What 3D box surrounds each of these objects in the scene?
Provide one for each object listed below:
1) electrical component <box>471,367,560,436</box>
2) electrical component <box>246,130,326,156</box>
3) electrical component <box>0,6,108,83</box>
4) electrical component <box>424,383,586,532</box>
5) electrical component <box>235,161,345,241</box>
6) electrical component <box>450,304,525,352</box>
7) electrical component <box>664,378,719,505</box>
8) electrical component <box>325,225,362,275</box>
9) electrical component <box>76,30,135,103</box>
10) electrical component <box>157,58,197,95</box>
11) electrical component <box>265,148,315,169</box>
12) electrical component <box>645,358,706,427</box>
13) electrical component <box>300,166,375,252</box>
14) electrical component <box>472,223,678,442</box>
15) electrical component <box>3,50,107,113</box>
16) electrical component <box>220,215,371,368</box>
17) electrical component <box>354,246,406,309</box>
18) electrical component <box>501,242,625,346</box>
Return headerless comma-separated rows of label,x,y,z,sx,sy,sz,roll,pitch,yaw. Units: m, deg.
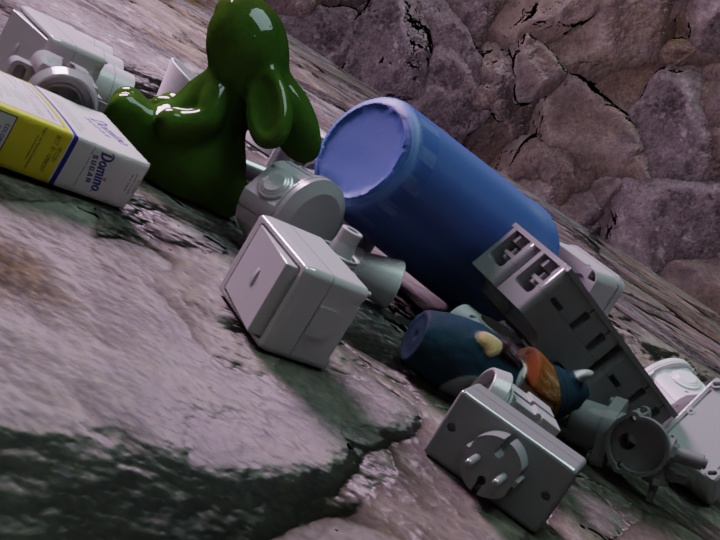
electrical component,0.102,0.100,0.746,0.055,0.048,0.066,37,11,-9
electrical component,-0.087,-0.169,1.302,0.108,0.060,0.108,30,12,-7
electrical component,-0.261,-0.171,0.898,0.061,0.061,0.096,18,18,-46
electrical component,0.082,0.113,0.639,0.083,0.047,0.076,35,13,17
electrical component,-0.055,-0.043,0.853,0.051,0.080,0.080,33,11,33
electrical component,0.094,0.065,0.864,0.077,0.044,0.079,39,15,30
electrical component,0.300,0.154,0.925,0.062,0.096,0.061,40,-18,33
electrical component,-0.021,-0.004,0.817,0.048,0.062,0.048,30,12,-7
electrical component,-0.231,-0.170,0.985,0.074,0.052,0.138,23,15,-34
electrical component,-0.163,-0.164,1.096,0.099,0.064,0.099,30,13,-7
electrical component,-0.056,-0.107,1.167,0.066,0.047,0.077,35,13,16
electrical component,0.290,0.127,1.008,0.080,0.080,0.051,22,21,-37
electrical component,-0.028,-0.056,1.034,0.100,0.048,0.100,37,13,23
electrical component,0.178,0.060,0.914,0.186,0.060,0.105,49,2,-28
electrical component,-0.233,-0.131,0.825,0.078,0.058,0.057,24,12,-31
electrical component,-0.050,0.009,0.700,0.061,0.061,0.096,22,15,-36
electrical component,0.000,0.000,0.904,0.065,0.044,0.044,24,14,-11
electrical component,0.197,0.036,1.061,0.057,0.113,0.078,14,21,-46
